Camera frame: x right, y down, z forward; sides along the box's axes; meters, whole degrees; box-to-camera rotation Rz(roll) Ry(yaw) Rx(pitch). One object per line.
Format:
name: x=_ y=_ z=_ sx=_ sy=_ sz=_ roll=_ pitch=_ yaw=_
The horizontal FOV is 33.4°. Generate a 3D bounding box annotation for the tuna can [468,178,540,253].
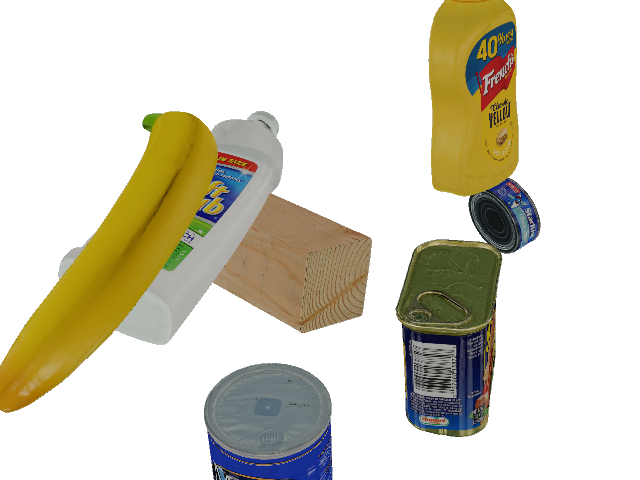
tuna can: x=0.209 y=-0.029 z=1.220 sx=0.033 sy=0.086 sz=0.086 roll=-30 pitch=12 yaw=-22

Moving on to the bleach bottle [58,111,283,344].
bleach bottle: x=-0.106 y=-0.030 z=0.884 sx=0.102 sy=0.068 sz=0.250 roll=22 pitch=47 yaw=10

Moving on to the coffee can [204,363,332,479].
coffee can: x=-0.040 y=0.188 z=0.893 sx=0.103 sy=0.140 sz=0.103 roll=-2 pitch=36 yaw=1

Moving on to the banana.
banana: x=-0.093 y=-0.002 z=0.518 sx=0.037 sy=0.197 sz=0.070 roll=40 pitch=-43 yaw=-20

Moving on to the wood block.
wood block: x=-0.052 y=0.013 z=1.144 sx=0.090 sy=0.090 sz=0.206 roll=-13 pitch=27 yaw=-41

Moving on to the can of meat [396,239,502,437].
can of meat: x=0.083 y=0.061 z=0.674 sx=0.057 sy=0.084 sz=0.102 roll=3 pitch=30 yaw=13

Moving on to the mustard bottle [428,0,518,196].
mustard bottle: x=0.127 y=-0.140 z=0.880 sx=0.058 sy=0.192 sz=0.096 roll=17 pitch=34 yaw=38
